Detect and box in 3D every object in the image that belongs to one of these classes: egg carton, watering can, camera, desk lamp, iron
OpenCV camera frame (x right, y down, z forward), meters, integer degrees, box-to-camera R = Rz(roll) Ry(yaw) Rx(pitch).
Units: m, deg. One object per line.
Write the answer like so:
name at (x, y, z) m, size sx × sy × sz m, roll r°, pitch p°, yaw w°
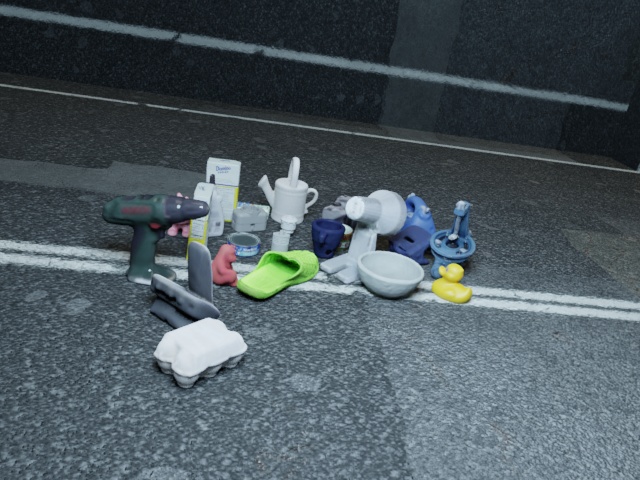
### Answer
egg carton at (-0.211, 0.198, 1.019) m, size 0.107 × 0.069 × 0.151 m, roll 26°, pitch 28°, yaw 33°
watering can at (-0.094, -0.152, 1.709) m, size 0.173 × 0.194 × 0.100 m, roll -3°, pitch 27°, yaw -28°
camera at (0.094, -0.068, 1.711) m, size 0.136 × 0.101 × 0.143 m, roll 22°, pitch 26°, yaw 26°
desk lamp at (0.116, -0.019, 1.465) m, size 0.117 × 0.213 × 0.204 m, roll 26°, pitch 28°, yaw 33°
iron at (0.284, -0.073, 1.746) m, size 0.119 × 0.141 × 0.258 m, roll 6°, pitch 24°, yaw -10°

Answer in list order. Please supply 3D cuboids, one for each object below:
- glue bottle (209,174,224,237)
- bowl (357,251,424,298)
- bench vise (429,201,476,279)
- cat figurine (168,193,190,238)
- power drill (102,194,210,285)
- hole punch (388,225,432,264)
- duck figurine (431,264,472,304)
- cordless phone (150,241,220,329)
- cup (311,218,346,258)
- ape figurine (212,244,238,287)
glue bottle at (-0.290, -0.093, 1.521) m, size 0.078 × 0.173 × 0.037 m, roll -4°, pitch 27°, yaw -29°
bowl at (0.166, 0.094, 1.402) m, size 0.167 × 0.075 × 0.167 m, roll 8°, pitch 23°, yaw -3°
bench vise at (0.364, -0.018, 1.554) m, size 0.121 × 0.220 × 0.207 m, roll 13°, pitch 24°, yaw 8°
cat figurine at (-0.362, -0.072, 1.515) m, size 0.067 × 0.118 × 0.127 m, roll 8°, pitch 23°, yaw -5°
power drill at (-0.358, -0.007, 1.253) m, size 0.229 × 0.208 × 0.075 m, roll 10°, pitch 23°, yaw 1°
hole punch at (0.251, 0.016, 1.595) m, size 0.101 × 0.091 × 0.108 m, roll -6°, pitch 28°, yaw -32°
duck figurine at (0.336, 0.103, 1.434) m, size 0.104 × 0.086 × 0.078 m, roll 26°, pitch 28°, yaw 32°
cordless phone at (-0.265, 0.074, 1.133) m, size 0.147 × 0.185 × 0.094 m, roll 22°, pitch 26°, yaw 26°
cup at (0.014, 0.005, 1.518) m, size 0.091 × 0.095 × 0.118 m, roll 14°, pitch 24°, yaw 9°
ape figurine at (-0.216, 0.055, 1.317) m, size 0.076 × 0.092 × 0.078 m, roll 9°, pitch 23°, yaw -1°
